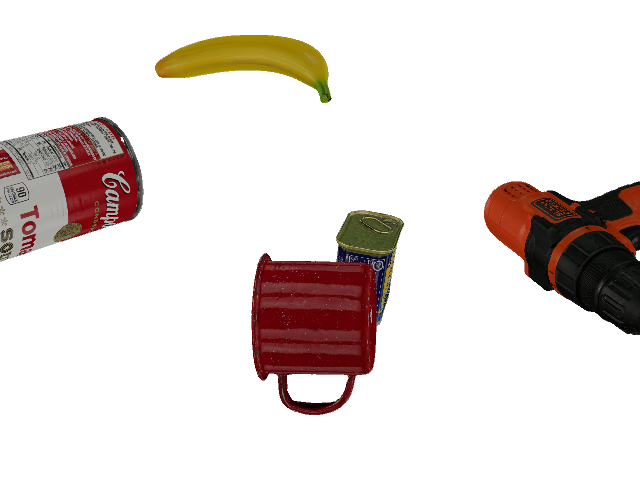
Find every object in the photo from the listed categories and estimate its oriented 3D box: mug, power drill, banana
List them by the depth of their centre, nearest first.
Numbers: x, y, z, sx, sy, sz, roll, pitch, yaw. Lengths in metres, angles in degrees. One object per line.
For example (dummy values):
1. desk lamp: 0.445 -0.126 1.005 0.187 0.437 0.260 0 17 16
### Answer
1. power drill: 0.231 -0.005 0.734 0.187 0.057 0.185 -11 29 -19
2. mug: -0.002 0.068 0.775 0.081 0.117 0.093 1 -4 7
3. banana: -0.072 -0.184 1.096 0.198 0.037 0.069 10 44 20

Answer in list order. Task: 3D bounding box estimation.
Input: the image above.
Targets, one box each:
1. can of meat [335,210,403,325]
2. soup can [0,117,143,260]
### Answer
1. can of meat: 0.044 0.027 1.056 0.057 0.084 0.102 10 22 8
2. soup can: -0.168 -0.031 0.646 0.102 0.068 0.069 -21 13 -36
